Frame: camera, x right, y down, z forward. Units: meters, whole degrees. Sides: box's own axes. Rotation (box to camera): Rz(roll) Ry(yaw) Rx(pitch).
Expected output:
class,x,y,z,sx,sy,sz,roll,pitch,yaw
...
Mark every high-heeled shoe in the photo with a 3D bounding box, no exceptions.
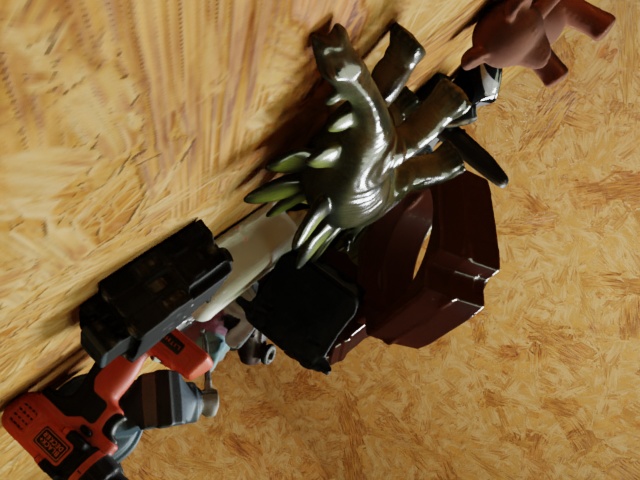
class,x,y,z,sx,sy,sz,roll,pitch,yaw
high-heeled shoe,0.206,-0.234,0.904,0.145,0.086,0.248,-8,150,-9

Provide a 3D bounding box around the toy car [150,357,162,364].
class,x,y,z,sx,sy,sz,roll,pitch,yaw
toy car,-0.252,0.179,1.030,0.073,0.056,0.202,-35,178,18

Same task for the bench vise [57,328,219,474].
class,x,y,z,sx,sy,sz,roll,pitch,yaw
bench vise,-0.251,0.224,0.691,0.223,0.129,0.240,-12,160,-28

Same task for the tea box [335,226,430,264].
class,x,y,z,sx,sy,sz,roll,pitch,yaw
tea box,0.098,-0.001,0.849,0.098,0.068,0.169,12,124,-40

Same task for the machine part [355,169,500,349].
class,x,y,z,sx,sy,sz,roll,pitch,yaw
machine part,0.126,0.017,0.665,0.201,0.087,0.201,127,-24,-50

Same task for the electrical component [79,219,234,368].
class,x,y,z,sx,sy,sz,roll,pitch,yaw
electrical component,-0.150,0.055,0.483,0.134,0.058,0.115,-39,175,-31

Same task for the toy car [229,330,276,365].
class,x,y,z,sx,sy,sz,roll,pitch,yaw
toy car,-0.118,0.133,0.950,0.053,0.089,0.202,-29,133,-56

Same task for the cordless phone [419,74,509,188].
class,x,y,z,sx,sy,sz,roll,pitch,yaw
cordless phone,0.217,-0.155,0.803,0.088,0.184,0.146,-47,174,24

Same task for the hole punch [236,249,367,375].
class,x,y,z,sx,sy,sz,roll,pitch,yaw
hole punch,-0.015,0.076,0.659,0.115,0.142,0.092,-55,177,17

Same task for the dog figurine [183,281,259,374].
class,x,y,z,sx,sy,sz,roll,pitch,yaw
dog figurine,-0.171,0.129,0.876,0.191,0.108,0.219,-43,-178,-9

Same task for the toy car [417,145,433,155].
class,x,y,z,sx,sy,sz,roll,pitch,yaw
toy car,0.126,-0.129,0.862,0.109,0.103,0.161,3,162,-3

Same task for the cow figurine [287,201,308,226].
class,x,y,z,sx,sy,sz,roll,pitch,yaw
cow figurine,0.016,-0.041,0.773,0.167,0.098,0.068,-41,-177,-3

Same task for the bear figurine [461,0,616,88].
class,x,y,z,sx,sy,sz,roll,pitch,yaw
bear figurine,0.265,-0.246,0.657,0.120,0.132,0.196,-52,176,41

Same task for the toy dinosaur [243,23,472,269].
class,x,y,z,sx,sy,sz,roll,pitch,yaw
toy dinosaur,0.036,-0.061,0.535,0.198,0.105,0.471,-35,164,3

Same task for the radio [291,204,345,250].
class,x,y,z,sx,sy,sz,roll,pitch,yaw
radio,-0.002,-0.003,0.921,0.131,0.073,0.229,-43,165,14

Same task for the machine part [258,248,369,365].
class,x,y,z,sx,sy,sz,roll,pitch,yaw
machine part,-0.003,0.085,0.755,0.179,0.179,0.056,-39,153,-36
